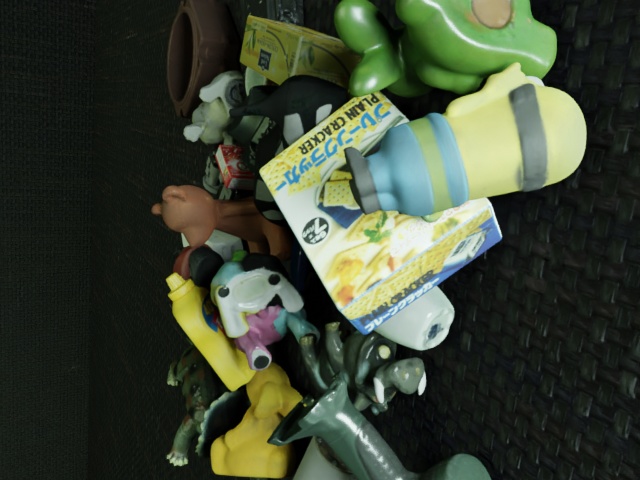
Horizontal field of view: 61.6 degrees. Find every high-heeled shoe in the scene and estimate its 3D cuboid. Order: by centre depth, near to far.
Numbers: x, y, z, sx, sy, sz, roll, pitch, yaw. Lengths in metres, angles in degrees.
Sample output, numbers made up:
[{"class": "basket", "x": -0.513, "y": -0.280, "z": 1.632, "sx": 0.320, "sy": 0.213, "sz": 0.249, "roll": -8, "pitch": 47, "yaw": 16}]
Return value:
[{"class": "high-heeled shoe", "x": -0.020, "y": -0.101, "z": 0.683, "sx": 0.248, "sy": 0.145, "sz": 0.086, "roll": 70, "pitch": -159, "yaw": -54}]

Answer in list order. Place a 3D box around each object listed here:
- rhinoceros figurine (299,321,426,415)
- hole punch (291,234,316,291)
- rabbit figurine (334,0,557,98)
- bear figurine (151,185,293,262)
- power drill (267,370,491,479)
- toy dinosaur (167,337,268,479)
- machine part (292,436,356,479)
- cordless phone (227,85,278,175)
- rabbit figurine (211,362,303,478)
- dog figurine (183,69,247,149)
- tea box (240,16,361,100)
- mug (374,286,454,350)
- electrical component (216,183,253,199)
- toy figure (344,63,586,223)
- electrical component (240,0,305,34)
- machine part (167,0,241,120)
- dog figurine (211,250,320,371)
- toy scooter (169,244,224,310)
[{"class": "rhinoceros figurine", "x": 0.043, "y": 0.147, "z": 0.624, "sx": 0.190, "sy": 0.073, "sz": 0.112, "roll": -26, "pitch": 68, "yaw": 57}, {"class": "hole punch", "x": -0.001, "y": -0.002, "z": 0.683, "sx": 0.116, "sy": 0.092, "sz": 0.142, "roll": 37, "pitch": 126, "yaw": 57}, {"class": "rabbit figurine", "x": 0.096, "y": -0.167, "z": 0.479, "sx": 0.170, "sy": 0.159, "sz": 0.121, "roll": 162, "pitch": 95, "yaw": -73}, {"class": "bear figurine", "x": -0.148, "y": -0.019, "z": 0.817, "sx": 0.120, "sy": 0.196, "sz": 0.132, "roll": -29, "pitch": 67, "yaw": 53}, {"class": "power drill", "x": 0.045, "y": 0.250, "z": 0.552, "sx": 0.207, "sy": 0.086, "sz": 0.232, "roll": 48, "pitch": 131, "yaw": 10}, {"class": "toy dinosaur", "x": -0.214, "y": 0.276, "z": 1.023, "sx": 0.192, "sy": 0.131, "sz": 0.405, "roll": -57, "pitch": 39, "yaw": 25}, {"class": "machine part", "x": 0.005, "y": 0.311, "z": 0.688, "sx": 0.079, "sy": 0.079, "sz": 0.243, "roll": 55, "pitch": 134, "yaw": 43}, {"class": "cordless phone", "x": -0.049, "y": -0.122, "z": 0.784, "sx": 0.146, "sy": 0.089, "sz": 0.184, "roll": -45, "pitch": 65, "yaw": 49}, {"class": "rabbit figurine", "x": -0.086, "y": 0.264, "z": 0.808, "sx": 0.162, "sy": 0.122, "sz": 0.173, "roll": 130, "pitch": 150, "yaw": -57}, {"class": "dog figurine", "x": -0.166, "y": -0.235, "z": 0.951, "sx": 0.172, "sy": 0.121, "sz": 0.191, "roll": -45, "pitch": 25, "yaw": 8}, {"class": "tea box", "x": -0.028, "y": -0.242, "z": 0.707, "sx": 0.170, "sy": 0.098, "sz": 0.068, "roll": 44, "pitch": 127, "yaw": 51}, {"class": "mug", "x": 0.088, "y": 0.054, "z": 0.553, "sx": 0.107, "sy": 0.081, "sz": 0.109, "roll": 37, "pitch": 113, "yaw": 40}, {"class": "electrical component", "x": -0.156, "y": -0.066, "z": 0.972, "sx": 0.119, "sy": 0.048, "sz": 0.075, "roll": -59, "pitch": 43, "yaw": 39}, {"class": "toy figure", "x": 0.113, "y": -0.064, "z": 0.424, "sx": 0.082, "sy": 0.180, "sz": 0.089, "roll": 65, "pitch": -174, "yaw": -68}, {"class": "electrical component", "x": -0.076, "y": -0.366, "z": 0.821, "sx": 0.115, "sy": 0.058, "sz": 0.134, "roll": -12, "pitch": 81, "yaw": 56}, {"class": "machine part", "x": -0.238, "y": -0.353, "z": 1.062, "sx": 0.201, "sy": 0.087, "sz": 0.201, "roll": -53, "pitch": 47, "yaw": 44}, {"class": "dog figurine", "x": -0.095, "y": 0.085, "z": 0.782, "sx": 0.191, "sy": 0.108, "sz": 0.219, "roll": 64, "pitch": 170, "yaw": -20}, {"class": "toy scooter", "x": -0.215, "y": 0.084, "z": 0.918, "sx": 0.135, "sy": 0.075, "sz": 0.183, "roll": 17, "pitch": 120, "yaw": 45}]
